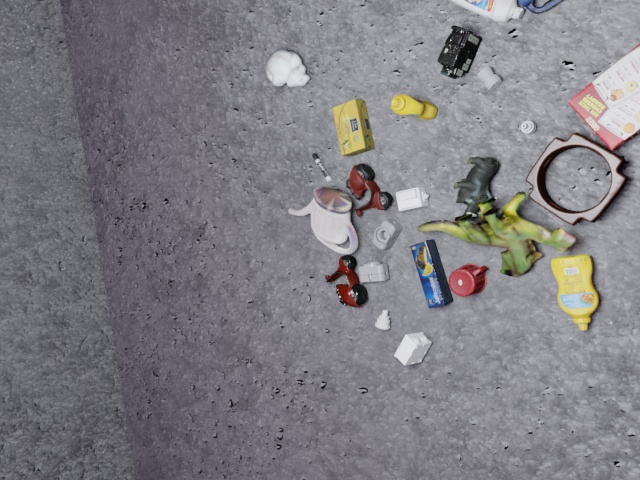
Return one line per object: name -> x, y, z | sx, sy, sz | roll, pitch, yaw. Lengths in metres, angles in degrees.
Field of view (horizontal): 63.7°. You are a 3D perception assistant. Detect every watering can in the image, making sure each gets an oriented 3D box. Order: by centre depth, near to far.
watering can -> 0.005, -0.089, 1.777 | 0.352, 0.105, 0.219 | 36, 137, 33

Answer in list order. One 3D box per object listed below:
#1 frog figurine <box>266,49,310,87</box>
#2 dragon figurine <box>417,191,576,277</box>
frog figurine -> -0.118, -0.602, 1.845 | 0.136, 0.121, 0.162 | -40, 57, 12
dragon figurine -> 0.485, 0.008, 1.409 | 0.407, 0.124, 0.240 | -16, 110, 47
